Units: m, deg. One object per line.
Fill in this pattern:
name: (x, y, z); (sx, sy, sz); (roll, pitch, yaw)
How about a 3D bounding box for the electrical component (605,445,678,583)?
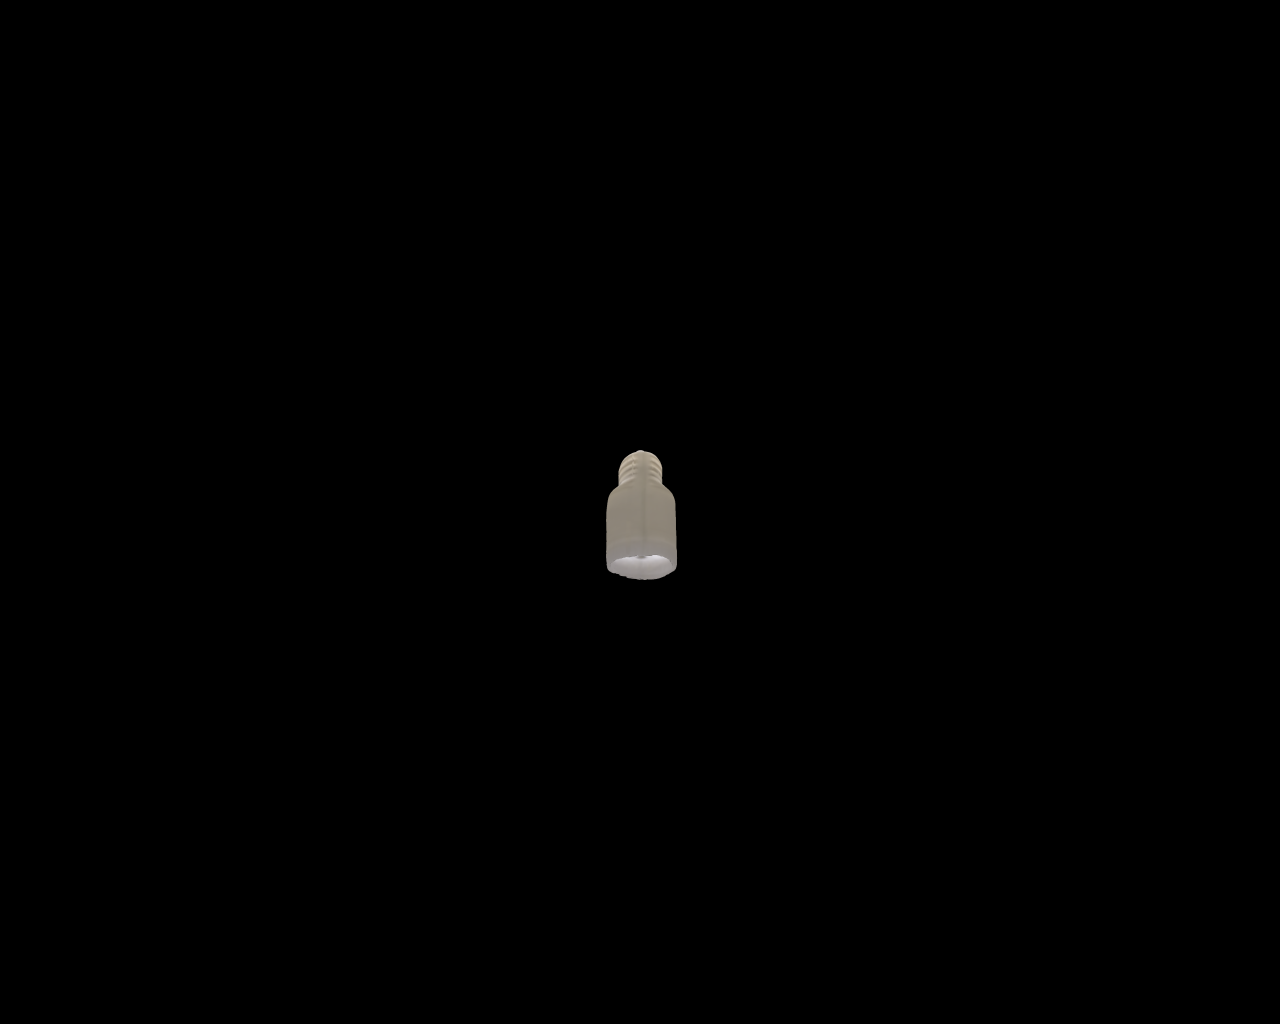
electrical component: (0.001, -0.003, 0.650); (0.043, 0.081, 0.043); (0, -23, 0)
